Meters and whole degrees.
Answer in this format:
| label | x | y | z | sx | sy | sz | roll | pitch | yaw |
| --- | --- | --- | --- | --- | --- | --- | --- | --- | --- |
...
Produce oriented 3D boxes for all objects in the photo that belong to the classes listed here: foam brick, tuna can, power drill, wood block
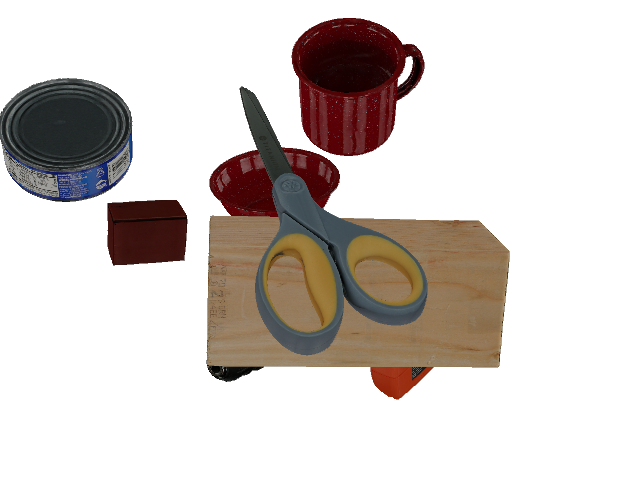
| label | x | y | z | sx | sy | sz | roll | pitch | yaw |
| --- | --- | --- | --- | --- | --- | --- | --- | --- | --- |
| foam brick | -0.184 | -0.010 | 1.127 | 0.078 | 0.051 | 0.053 | -4 | 24 | -17 |
| tuna can | -0.167 | -0.067 | 0.708 | 0.086 | 0.086 | 0.034 | 0 | -40 | -7 |
| power drill | 0.005 | 0.102 | 1.037 | 0.188 | 0.057 | 0.184 | 10 | 22 | 28 |
| wood block | 0.021 | 0.036 | 0.775 | 0.206 | 0.090 | 0.091 | 1 | 14 | -6 |

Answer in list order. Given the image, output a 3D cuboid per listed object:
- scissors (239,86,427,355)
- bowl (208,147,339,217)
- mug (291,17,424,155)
| label | x | y | z | sx | sy | sz | roll | pitch | yaw |
| --- | --- | --- | --- | --- | --- | --- | --- | --- | --- |
| scissors | 0.003 | -0.019 | 0.578 | 0.096 | 0.016 | 0.201 | 3 | 45 | -7 |
| bowl | -0.056 | -0.055 | 1.328 | 0.162 | 0.055 | 0.162 | -1 | 33 | 1 |
| mug | 0.034 | -0.130 | 0.901 | 0.117 | 0.093 | 0.081 | -23 | -34 | -15 |
